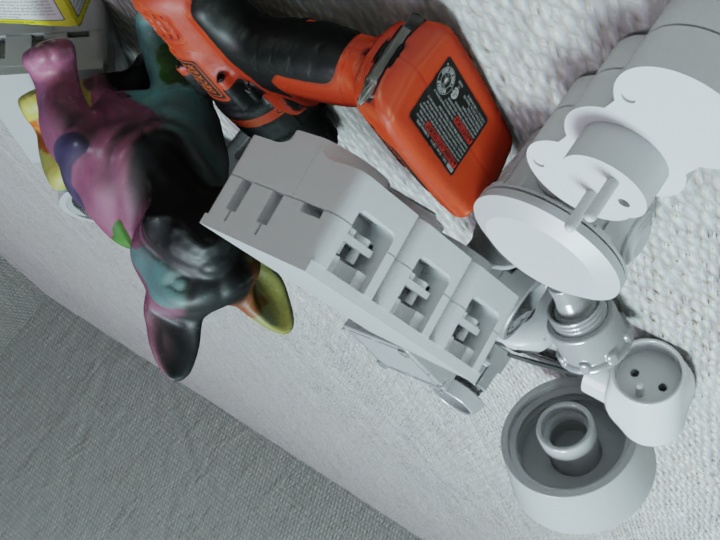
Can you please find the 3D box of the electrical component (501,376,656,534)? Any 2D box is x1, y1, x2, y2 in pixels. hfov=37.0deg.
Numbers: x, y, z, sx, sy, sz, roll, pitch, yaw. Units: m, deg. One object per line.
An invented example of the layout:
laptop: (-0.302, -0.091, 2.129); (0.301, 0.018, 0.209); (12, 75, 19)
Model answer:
electrical component: (0.153, 0.127, 0.773); (0.108, 0.108, 0.060); (24, 155, 39)

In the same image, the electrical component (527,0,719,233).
electrical component: (0.101, -0.045, 0.408); (0.052, 0.073, 0.138); (37, 165, -4)

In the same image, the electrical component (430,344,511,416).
electrical component: (0.089, 0.085, 0.876); (0.048, 0.055, 0.066); (35, 165, 1)

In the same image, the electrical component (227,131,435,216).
electrical component: (-0.025, -0.034, 0.752); (0.150, 0.061, 0.089); (32, 165, 16)

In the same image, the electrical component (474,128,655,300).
electrical component: (0.100, -0.026, 0.517); (0.080, 0.051, 0.080); (33, 165, 10)

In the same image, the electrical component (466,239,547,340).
electrical component: (0.084, 0.007, 0.652); (0.047, 0.055, 0.055); (35, 166, 18)

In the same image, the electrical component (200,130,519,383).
electrical component: (0.006, -0.008, 0.566); (0.089, 0.061, 0.150); (23, 172, 45)

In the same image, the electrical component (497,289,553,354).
electrical component: (0.110, 0.035, 0.700); (0.048, 0.048, 0.062); (28, 170, 29)

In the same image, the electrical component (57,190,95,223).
electrical component: (-0.182, -0.068, 0.833); (0.108, 0.060, 0.108); (-5, 164, -1)

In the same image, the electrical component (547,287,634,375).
electrical component: (0.130, 0.028, 0.634); (0.048, 0.048, 0.062); (18, 151, 49)

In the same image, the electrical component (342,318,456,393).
electrical component: (0.038, 0.046, 0.860); (0.096, 0.061, 0.061); (18, 157, 50)

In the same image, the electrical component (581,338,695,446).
electrical component: (0.167, 0.070, 0.681); (0.079, 0.043, 0.077); (28, 164, 28)

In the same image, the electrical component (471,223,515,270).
electrical component: (0.087, -0.021, 0.596); (0.035, 0.035, 0.061); (38, 163, -7)

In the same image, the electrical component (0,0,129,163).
electrical component: (-0.220, -0.140, 0.801); (0.089, 0.061, 0.150); (-4, 163, -3)
